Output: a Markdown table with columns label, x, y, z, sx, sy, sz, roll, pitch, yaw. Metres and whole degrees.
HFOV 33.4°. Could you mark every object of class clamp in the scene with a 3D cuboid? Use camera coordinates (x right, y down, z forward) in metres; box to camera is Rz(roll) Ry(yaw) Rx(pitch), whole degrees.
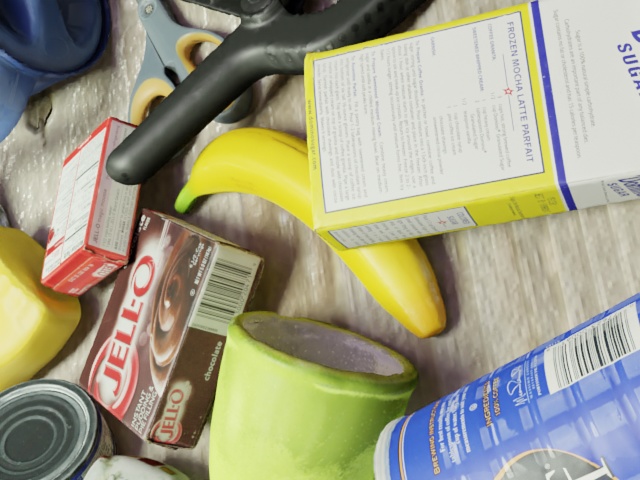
| label | x | y | z | sx | sy | sz | roll | pitch | yaw |
| --- | --- | --- | --- | --- | --- | --- | --- | --- | --- |
| clamp | -0.032 | -0.115 | 0.590 | 0.210 | 0.036 | 0.164 | -9 | 61 | 25 |

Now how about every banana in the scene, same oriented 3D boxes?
| label | x | y | z | sx | sy | sz | roll | pitch | yaw |
| --- | --- | --- | --- | --- | --- | --- | --- | --- | --- |
| banana | -0.006 | -0.017 | 0.566 | 0.198 | 0.037 | 0.070 | 27 | 128 | 39 |

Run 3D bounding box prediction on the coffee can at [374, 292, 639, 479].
| label | x | y | z | sx | sy | sz | roll | pitch | yaw |
| --- | --- | --- | --- | --- | --- | --- | --- | --- | --- |
| coffee can | 0.107 | 0.088 | 0.420 | 0.140 | 0.102 | 0.103 | -33 | 62 | 23 |

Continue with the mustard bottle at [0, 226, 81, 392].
| label | x | y | z | sx | sy | sz | roll | pitch | yaw |
| --- | --- | --- | --- | --- | --- | --- | --- | --- | --- |
| mustard bottle | -0.234 | 0.088 | 0.682 | 0.192 | 0.058 | 0.096 | -52 | 57 | 13 |

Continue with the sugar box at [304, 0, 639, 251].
| label | x | y | z | sx | sy | sz | roll | pitch | yaw |
| --- | --- | --- | --- | --- | --- | --- | --- | --- | --- |
| sugar box | 0.082 | -0.056 | 0.487 | 0.176 | 0.048 | 0.093 | -9 | 72 | 16 |

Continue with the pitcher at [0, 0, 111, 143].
| label | x | y | z | sx | sy | sz | roll | pitch | yaw |
| --- | --- | --- | --- | --- | --- | --- | --- | --- | --- |
| pitcher | -0.269 | -0.118 | 0.716 | 0.243 | 0.149 | 0.145 | -22 | 105 | 32 |

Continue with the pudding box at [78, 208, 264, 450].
| label | x | y | z | sx | sy | sz | roll | pitch | yaw |
| --- | --- | --- | --- | --- | --- | --- | --- | --- | --- |
| pudding box | -0.084 | 0.047 | 0.590 | 0.090 | 0.039 | 0.113 | 22 | 89 | 52 |

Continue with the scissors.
| label | x | y | z | sx | sy | sz | roll | pitch | yaw |
| --- | --- | --- | --- | --- | --- | --- | --- | --- | --- |
| scissors | -0.113 | -0.125 | 0.677 | 0.096 | 0.016 | 0.202 | -51 | 56 | 10 |

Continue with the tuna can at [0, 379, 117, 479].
| label | x | y | z | sx | sy | sz | roll | pitch | yaw |
| --- | --- | --- | --- | --- | --- | --- | --- | --- | --- |
| tuna can | -0.163 | 0.122 | 0.612 | 0.086 | 0.034 | 0.086 | -7 | 45 | 7 |

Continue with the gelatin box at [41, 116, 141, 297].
| label | x | y | z | sx | sy | sz | roll | pitch | yaw |
| --- | --- | --- | --- | --- | --- | --- | --- | --- | --- |
| gelatin box | -0.133 | -0.018 | 0.635 | 0.073 | 0.030 | 0.089 | -29 | 50 | 51 |
